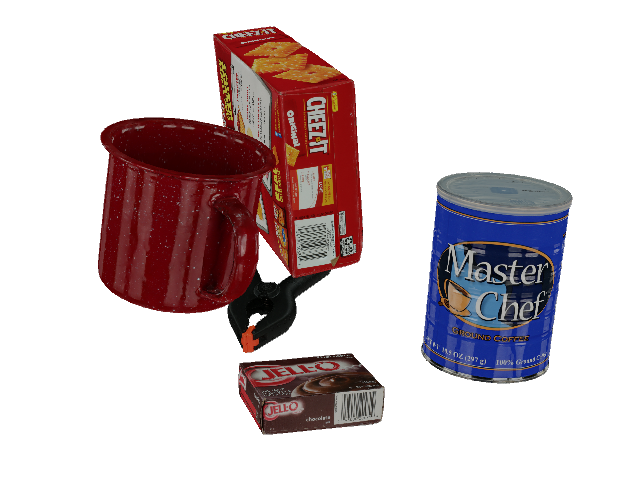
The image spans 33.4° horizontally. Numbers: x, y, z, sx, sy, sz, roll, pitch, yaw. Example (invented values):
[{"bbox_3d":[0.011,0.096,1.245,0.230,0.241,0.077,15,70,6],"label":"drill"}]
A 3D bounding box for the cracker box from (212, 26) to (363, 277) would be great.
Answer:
[{"bbox_3d":[-0.031,-0.087,0.950,0.072,0.164,0.214,-11,26,-15],"label":"cracker box"}]

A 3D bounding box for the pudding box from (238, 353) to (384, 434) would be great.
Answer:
[{"bbox_3d":[-0.010,0.135,0.956,0.113,0.039,0.090,-1,15,-17],"label":"pudding box"}]

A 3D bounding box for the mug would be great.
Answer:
[{"bbox_3d":[-0.069,-0.008,0.568,0.093,0.081,0.117,-8,29,-39],"label":"mug"}]

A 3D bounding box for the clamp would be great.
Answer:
[{"bbox_3d":[-0.051,0.064,1.247,0.120,0.039,0.171,-3,39,9],"label":"clamp"}]

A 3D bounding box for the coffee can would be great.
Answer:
[{"bbox_3d":[0.136,0.026,0.835,0.103,0.140,0.103,3,17,-1],"label":"coffee can"}]
